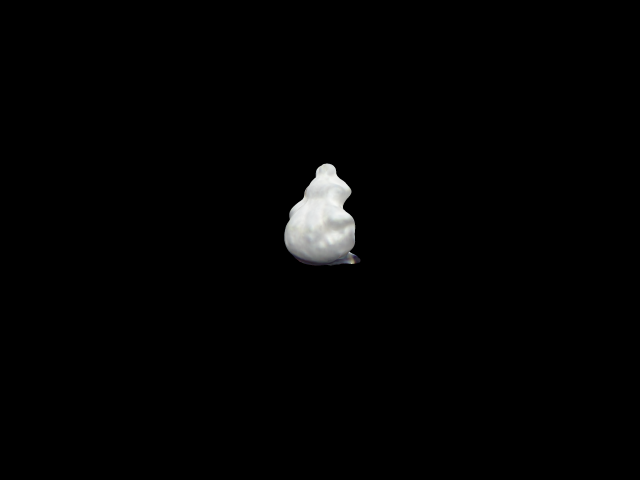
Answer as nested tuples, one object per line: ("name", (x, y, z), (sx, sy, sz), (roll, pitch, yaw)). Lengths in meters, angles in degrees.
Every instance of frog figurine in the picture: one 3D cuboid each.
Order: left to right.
("frog figurine", (0.003, -0.043, 0.850), (0.123, 0.157, 0.139), (-10, 20, -28))
